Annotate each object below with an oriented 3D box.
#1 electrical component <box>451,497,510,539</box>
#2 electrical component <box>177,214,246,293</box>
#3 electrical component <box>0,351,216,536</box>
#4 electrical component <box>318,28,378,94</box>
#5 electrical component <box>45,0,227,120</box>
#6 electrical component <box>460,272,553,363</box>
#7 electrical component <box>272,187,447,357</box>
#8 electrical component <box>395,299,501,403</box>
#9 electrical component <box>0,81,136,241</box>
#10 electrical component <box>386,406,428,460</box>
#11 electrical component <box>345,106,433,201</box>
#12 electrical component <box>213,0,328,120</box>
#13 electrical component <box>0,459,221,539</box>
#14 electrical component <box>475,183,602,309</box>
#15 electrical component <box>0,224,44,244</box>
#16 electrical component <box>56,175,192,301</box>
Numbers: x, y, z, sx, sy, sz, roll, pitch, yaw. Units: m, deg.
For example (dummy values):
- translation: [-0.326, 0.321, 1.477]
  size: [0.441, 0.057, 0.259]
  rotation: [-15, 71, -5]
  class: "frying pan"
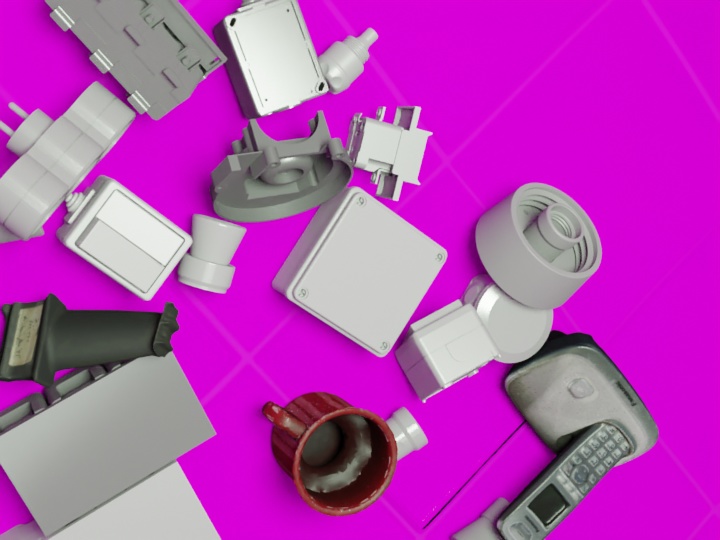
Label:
- translation: [0.124, 0.248, 1.020]
  size: [0.065, 0.044, 0.044]
  rotation: [-40, 111, -18]
  class: "electrical component"
- translation: [-0.121, -0.013, 0.870]
  size: [0.045, 0.045, 0.055]
  rotation: [15, 93, -24]
  class: "electrical component"
- translation: [-0.205, 0.124, 0.848]
  size: [0.150, 0.062, 0.089]
  rotation: [-30, 109, -16]
  class: "electrical component"
- translation: [-0.010, -0.177, 0.895]
  size: [0.061, 0.035, 0.035]
  rotation: [-46, 113, -12]
  class: "electrical component"
- translation: [-0.171, -0.177, 0.804]
  size: [0.079, 0.063, 0.121]
  rotation: [-29, 115, 28]
  class: "electrical component"
- translation: [0.131, 0.041, 0.981]
  size: [0.080, 0.051, 0.080]
  rotation: [-4, 100, -22]
  class: "electrical component"
- translation: [0.000, 0.000, 0.917]
  size: [0.109, 0.056, 0.108]
  rotation: [34, 85, -24]
  class: "electrical component"
- translation: [0.072, 0.072, 0.947]
  size: [0.062, 0.096, 0.061]
  rotation: [-27, 81, -17]
  class: "electrical component"
- translation: [-0.231, -0.092, 0.783]
  size: [0.074, 0.052, 0.138]
  rotation: [39, 52, -11]
  class: "electrical component"
- translation: [0.031, 0.151, 0.966]
  size: [0.046, 0.040, 0.040]
  rotation: [-34, 110, -8]
  class: "electrical component"
- translation: [0.021, -0.103, 0.916]
  size: [0.064, 0.042, 0.081]
  rotation: [12, 93, -20]
  class: "electrical component"
- translation: [-0.075, -0.174, 0.857]
  size: [0.062, 0.061, 0.096]
  rotation: [-23, 100, -16]
  class: "electrical component"
- translation: [-0.212, 0.236, 0.865]
  size: [0.186, 0.060, 0.105]
  rotation: [-30, 109, -16]
  class: "electrical component"
- translation: [0.163, -0.027, 0.948]
  size: [0.108, 0.060, 0.108]
  rotation: [18, 51, -24]
  class: "electrical component"
- translation: [-0.276, -0.035, 0.804]
  size: [0.065, 0.044, 0.044]
  rotation: [-23, 107, -13]
  class: "electrical component"
- translation: [-0.187, -0.028, 0.830]
  size: [0.096, 0.061, 0.061]
  rotation: [38, 83, -24]
  class: "electrical component"
